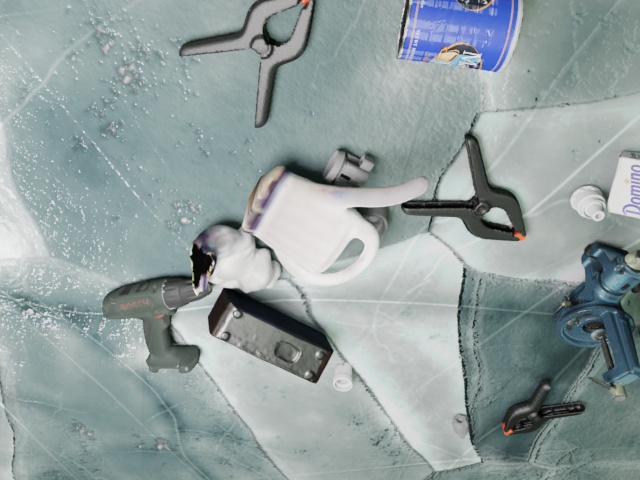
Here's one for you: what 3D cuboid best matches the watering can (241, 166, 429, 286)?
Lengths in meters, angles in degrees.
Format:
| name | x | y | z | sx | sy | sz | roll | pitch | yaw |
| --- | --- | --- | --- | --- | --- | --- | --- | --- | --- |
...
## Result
| name | x | y | z | sx | sy | sz | roll | pitch | yaw |
| --- | --- | --- | --- | --- | --- | --- | --- | --- | --- |
| watering can | 0.002 | -0.040 | 0.804 | 0.224 | 0.106 | 0.340 | 31 | -40 | -5 |

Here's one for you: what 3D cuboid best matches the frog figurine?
| name | x | y | z | sx | sy | sz | roll | pitch | yaw |
| --- | --- | --- | --- | --- | --- | --- | --- | --- | --- |
| frog figurine | -0.145 | 0.034 | 0.921 | 0.160 | 0.134 | 0.125 | -4 | 39 | -35 |
